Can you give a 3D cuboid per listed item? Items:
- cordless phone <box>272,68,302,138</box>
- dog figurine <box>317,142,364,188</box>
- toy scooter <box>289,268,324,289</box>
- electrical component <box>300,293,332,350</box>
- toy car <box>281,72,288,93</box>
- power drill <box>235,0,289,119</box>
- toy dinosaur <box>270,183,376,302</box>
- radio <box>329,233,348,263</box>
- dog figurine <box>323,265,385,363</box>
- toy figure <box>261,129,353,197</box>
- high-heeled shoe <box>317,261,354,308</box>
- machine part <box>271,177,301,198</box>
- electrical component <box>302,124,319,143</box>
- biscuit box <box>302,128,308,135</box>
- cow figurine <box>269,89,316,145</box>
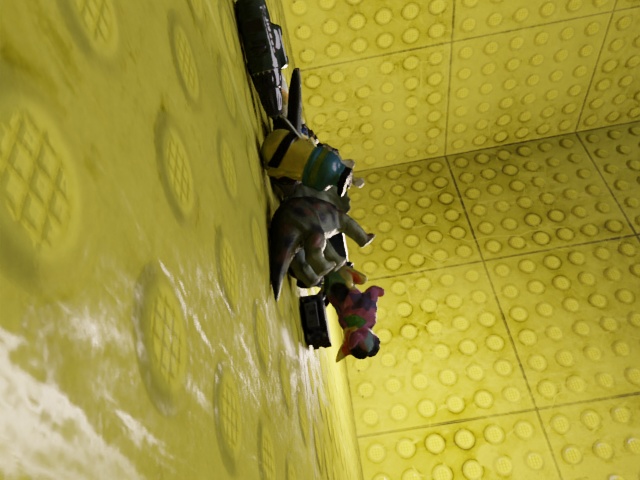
[{"bbox_3d":[-0.060,-0.275,1.183,0.146,0.089,0.184,-69,163,-84],"label":"cordless phone"},{"bbox_3d":[0.003,-0.199,1.361,0.191,0.121,0.172,57,2,38],"label":"dog figurine"},{"bbox_3d":[-0.037,0.020,1.183,0.184,0.075,0.135,-102,-178,-73],"label":"toy scooter"},{"bbox_3d":[-0.010,0.193,1.285,0.134,0.058,0.115,75,4,-65],"label":"electrical component"},{"bbox_3d":[-0.102,-0.363,1.401,0.201,0.056,0.073,76,5,-64],"label":"toy car"},{"bbox_3d":[-0.113,-0.375,1.107,0.207,0.086,0.231,-73,151,-67],"label":"power drill"},{"bbox_3d":[-0.025,-0.022,1.013,0.192,0.131,0.405,48,24,8],"label":"toy dinosaur"},{"bbox_3d":[-0.003,-0.004,1.364,0.229,0.131,0.073,74,7,-63],"label":"radio"},{"bbox_3d":[0.070,0.187,1.306,0.108,0.191,0.219,-50,-172,42],"label":"dog figurine"},{"bbox_3d":[-0.025,-0.148,1.017,0.082,0.180,0.089,-37,147,-72],"label":"toy figure"},{"bbox_3d":[0.036,0.162,1.424,0.086,0.145,0.249,75,4,-55],"label":"high-heeled shoe"},{"bbox_3d":[-0.051,-0.127,1.185,0.243,0.079,0.079,50,29,-72],"label":"machine part"},{"bbox_3d":[-0.035,-0.293,1.590,0.078,0.045,0.102,48,-12,19],"label":"electrical component"},{"bbox_3d":[-0.068,-0.261,1.434,0.203,0.059,0.062,-62,136,-75],"label":"biscuit box"},{"bbox_3d":[-0.081,-0.271,1.290,0.167,0.098,0.068,61,7,-15],"label":"cow figurine"}]
